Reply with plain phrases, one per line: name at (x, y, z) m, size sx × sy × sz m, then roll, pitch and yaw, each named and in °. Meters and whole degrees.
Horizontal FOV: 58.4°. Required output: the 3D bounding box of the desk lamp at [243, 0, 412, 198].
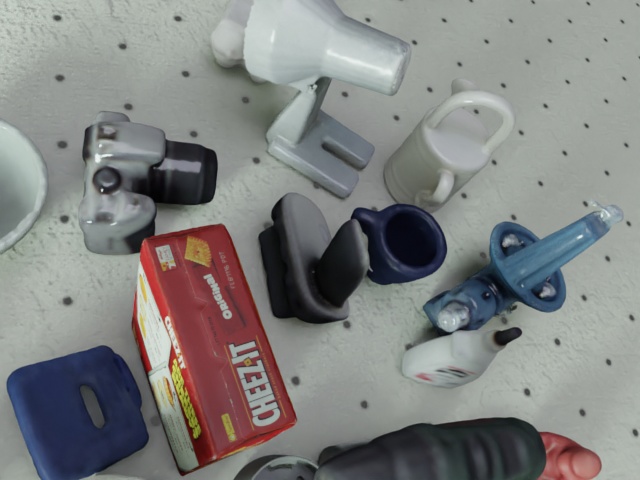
desk lamp at (0.003, -0.184, 0.674) m, size 0.203 × 0.213 × 0.118 m, roll 31°, pitch 59°, yaw -5°

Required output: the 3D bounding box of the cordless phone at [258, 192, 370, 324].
cordless phone at (0.006, 0.002, 0.602) m, size 0.094 × 0.185 × 0.147 m, roll -9°, pitch 69°, yaw -24°

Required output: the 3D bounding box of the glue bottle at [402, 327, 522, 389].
glue bottle at (0.157, 0.121, 0.611) m, size 0.078 × 0.173 × 0.037 m, roll 14°, pitch 61°, yaw -14°

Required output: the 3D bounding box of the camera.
camera at (-0.180, -0.065, 0.611) m, size 0.137 × 0.100 × 0.143 m, roll 3°, pitch 65°, yaw -20°

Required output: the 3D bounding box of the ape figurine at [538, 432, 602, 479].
ape figurine at (0.273, 0.251, 0.641) m, size 0.076 × 0.092 × 0.078 m, roll -2°, pitch 66°, yaw -22°

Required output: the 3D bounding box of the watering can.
watering can at (0.164, -0.127, 0.720) m, size 0.101 × 0.193 × 0.173 m, roll 1°, pitch 65°, yaw -20°

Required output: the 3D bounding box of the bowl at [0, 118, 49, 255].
bowl at (-0.349, -0.040, 0.548) m, size 0.168 × 0.074 × 0.167 m, roll 9°, pitch 63°, yaw -17°

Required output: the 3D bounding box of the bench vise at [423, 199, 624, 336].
bench vise at (0.233, 0.047, 0.649) m, size 0.121 × 0.219 × 0.208 m, roll 41°, pitch 58°, yaw 2°

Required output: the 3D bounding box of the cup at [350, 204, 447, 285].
cup at (0.078, 0.010, 0.679) m, size 0.118 × 0.095 × 0.092 m, roll 28°, pitch 59°, yaw -7°

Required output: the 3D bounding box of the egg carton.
egg carton at (-0.080, -0.285, 0.774) m, size 0.107 × 0.069 × 0.150 m, roll 22°, pitch 60°, yaw -10°

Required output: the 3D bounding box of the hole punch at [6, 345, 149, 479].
hole punch at (-0.209, 0.150, 0.502) m, size 0.101 × 0.091 × 0.108 m, roll -22°, pitch 75°, yaw -28°

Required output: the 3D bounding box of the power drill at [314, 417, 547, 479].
power drill at (0.074, 0.209, 0.515) m, size 0.230 × 0.208 × 0.075 m, roll -2°, pitch 67°, yaw -22°
